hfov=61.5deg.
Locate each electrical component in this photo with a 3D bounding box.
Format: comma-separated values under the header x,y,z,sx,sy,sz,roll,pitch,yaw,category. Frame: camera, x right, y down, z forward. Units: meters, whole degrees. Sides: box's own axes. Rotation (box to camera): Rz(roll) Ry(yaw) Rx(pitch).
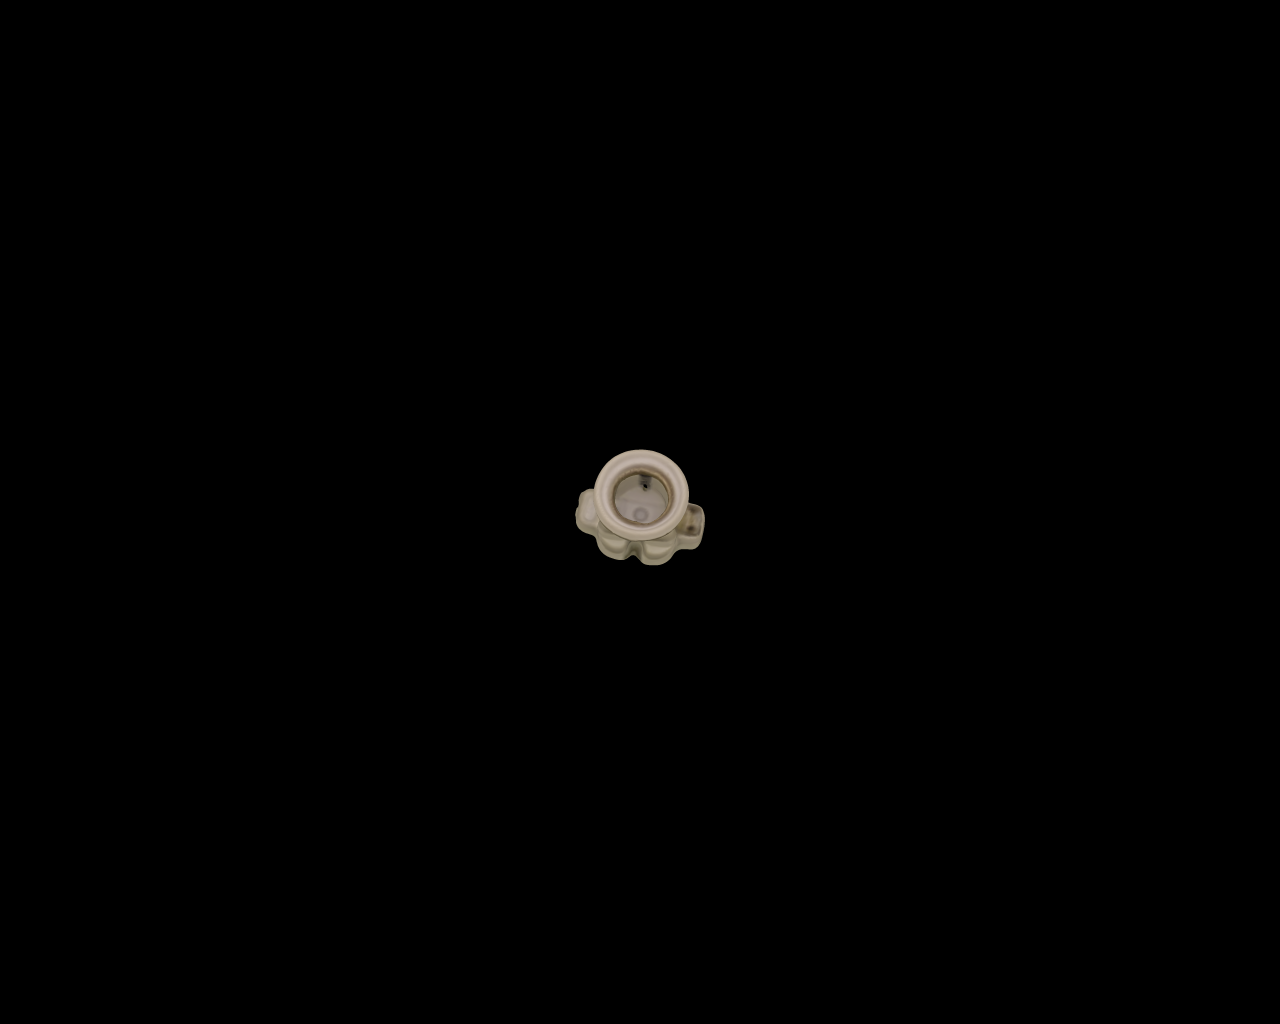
x,y,z,sx,sy,sz,roll,pitch,yaw,category
0.001,-0.003,0.650,0.078,0.058,0.057,10,-19,3,electrical component
